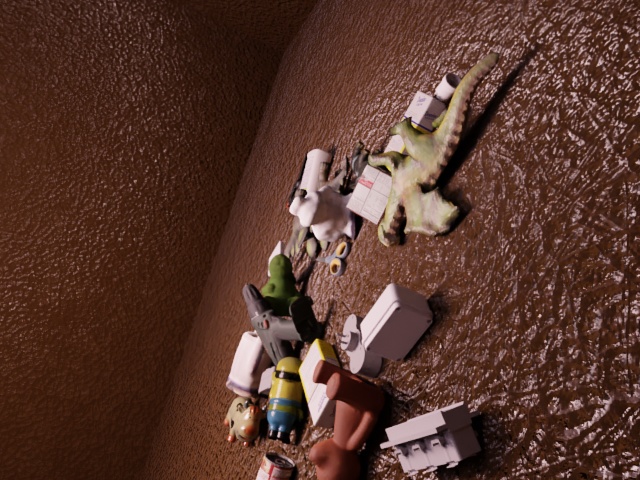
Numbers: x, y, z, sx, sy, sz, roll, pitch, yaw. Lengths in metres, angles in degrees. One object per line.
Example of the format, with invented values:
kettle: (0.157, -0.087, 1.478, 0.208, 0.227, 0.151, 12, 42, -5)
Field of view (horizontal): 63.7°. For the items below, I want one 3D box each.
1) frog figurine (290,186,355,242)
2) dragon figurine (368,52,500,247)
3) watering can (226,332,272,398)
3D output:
frog figurine: (0.004, -0.064, 1.266, 0.125, 0.159, 0.135, -106, 20, -68)
dragon figurine: (0.209, -0.120, 0.939, 0.402, 0.122, 0.248, -49, 43, 49)
watering can: (-0.191, 0.332, 1.500, 0.345, 0.104, 0.226, 145, 145, -80)
